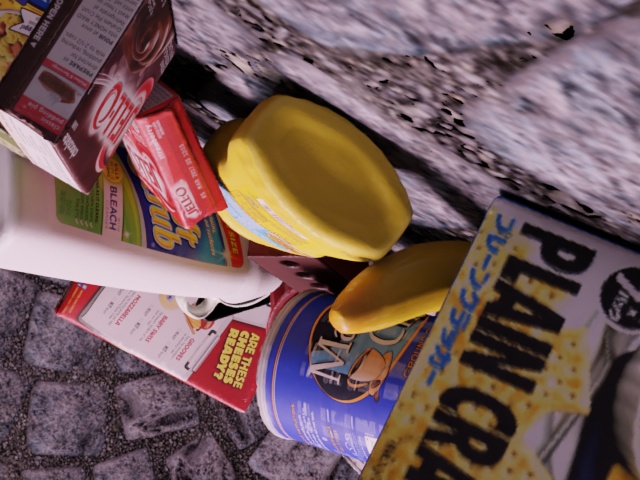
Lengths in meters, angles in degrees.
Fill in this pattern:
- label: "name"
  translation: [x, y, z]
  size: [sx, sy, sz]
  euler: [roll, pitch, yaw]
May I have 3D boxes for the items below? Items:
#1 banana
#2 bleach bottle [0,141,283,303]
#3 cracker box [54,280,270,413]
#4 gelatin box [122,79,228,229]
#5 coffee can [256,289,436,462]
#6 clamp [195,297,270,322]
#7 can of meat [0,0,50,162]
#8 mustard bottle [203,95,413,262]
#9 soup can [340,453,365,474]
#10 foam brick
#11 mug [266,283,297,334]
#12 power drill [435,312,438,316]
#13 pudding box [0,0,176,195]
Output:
- label: "banana"
  translation: [0.085, 0.034, 0.588]
  size: [0.197, 0.069, 0.037]
  euler: [18, 157, -38]
- label: "bleach bottle"
  translation: [-0.106, -0.015, 0.701]
  size: [0.068, 0.102, 0.250]
  euler: [-24, 154, 39]
- label: "cracker box"
  translation: [-0.136, 0.053, 1.086]
  size: [0.213, 0.164, 0.072]
  euler: [30, 173, -15]
- label: "gelatin box"
  translation: [-0.092, -0.055, 0.603]
  size: [0.089, 0.030, 0.073]
  euler: [42, 157, 55]
- label: "coffee can"
  translation: [0.045, 0.093, 0.681]
  size: [0.141, 0.103, 0.102]
  euler: [10, 163, 33]
- label: "clamp"
  translation: [-0.044, 0.044, 0.971]
  size: [0.120, 0.039, 0.171]
  euler: [-6, -178, 5]
- label: "can of meat"
  translation: [-0.155, -0.094, 0.555]
  size: [0.102, 0.084, 0.058]
  euler: [35, 169, -40]
- label: "mustard bottle"
  translation: [-0.022, -0.030, 0.608]
  size: [0.096, 0.058, 0.192]
  euler: [39, 169, -13]
- label: "soup can"
  translation: [0.060, 0.132, 0.824]
  size: [0.068, 0.102, 0.068]
  euler: [48, -178, -2]
- label: "foam brick"
  translation: [-0.005, 0.001, 0.717]
  size: [0.053, 0.051, 0.078]
  euler: [1, 159, 30]
- label: "mug"
  translation: [0.013, 0.053, 0.832]
  size: [0.117, 0.093, 0.081]
  euler: [25, -157, -18]
- label: "power drill"
  translation: [0.170, 0.089, 0.726]
  size: [0.188, 0.057, 0.184]
  euler: [24, 168, 27]
- label: "pudding box"
  translation: [-0.105, -0.076, 0.492]
  size: [0.039, 0.090, 0.113]
  euler: [28, 171, 1]
